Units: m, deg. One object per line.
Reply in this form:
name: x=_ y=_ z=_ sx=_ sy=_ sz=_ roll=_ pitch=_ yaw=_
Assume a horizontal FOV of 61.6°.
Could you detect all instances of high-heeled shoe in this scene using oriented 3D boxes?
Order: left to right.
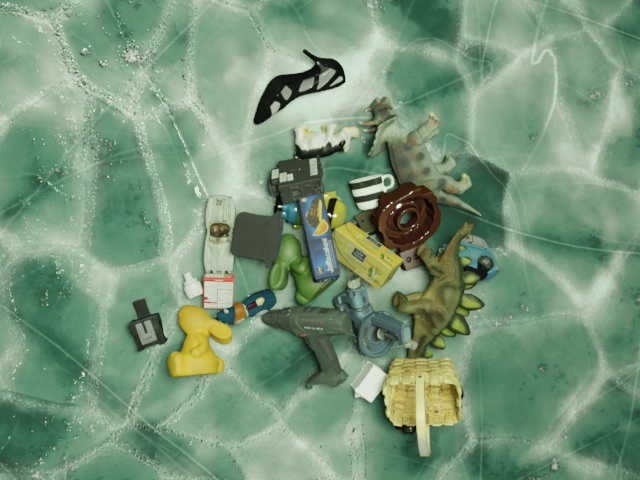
high-heeled shoe: x=-0.049 y=-0.365 z=1.362 sx=0.145 sy=0.086 sz=0.248 roll=32 pitch=106 yaw=-37

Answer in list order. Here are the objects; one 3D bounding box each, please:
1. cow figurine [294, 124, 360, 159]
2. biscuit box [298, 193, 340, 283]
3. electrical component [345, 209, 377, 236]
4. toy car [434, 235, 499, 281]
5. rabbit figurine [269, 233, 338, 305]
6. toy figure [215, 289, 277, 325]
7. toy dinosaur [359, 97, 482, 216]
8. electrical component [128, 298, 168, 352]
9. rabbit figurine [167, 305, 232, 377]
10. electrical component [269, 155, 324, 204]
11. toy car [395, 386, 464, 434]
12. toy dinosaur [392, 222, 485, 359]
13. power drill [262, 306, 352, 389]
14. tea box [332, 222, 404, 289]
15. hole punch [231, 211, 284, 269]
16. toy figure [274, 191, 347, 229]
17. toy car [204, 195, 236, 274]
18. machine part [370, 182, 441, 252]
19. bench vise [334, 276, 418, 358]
cow figurine: x=0.018 y=-0.244 z=1.355 sx=0.167 sy=0.068 sz=0.098 roll=-1 pitch=96 yaw=-4
biscuit box: x=-0.003 y=-0.004 z=1.250 sx=0.063 sy=0.059 sz=0.202 roll=-11 pitch=76 yaw=-4
electrical component: x=0.123 y=-0.032 z=1.383 sx=0.102 sy=0.045 sz=0.078 roll=-29 pitch=65 yaw=-9
toy car: x=0.382 y=0.039 z=1.394 sx=0.162 sy=0.109 sz=0.103 roll=19 pitch=63 yaw=4
rabbit figurine: x=-0.054 y=0.068 z=1.341 sx=0.159 sy=0.121 sz=0.170 roll=-43 pitch=77 yaw=1
toy figure: x=-0.180 y=0.168 z=1.315 sx=0.154 sy=0.064 sz=0.058 roll=-24 pitch=55 yaw=-28
toy dinosaur: x=0.251 y=-0.186 z=1.368 sx=0.192 sy=0.131 sz=0.404 roll=-29 pitch=102 yaw=11
electrical component: x=-0.424 y=0.203 z=1.309 sx=0.075 sy=0.048 sz=0.119 roll=-15 pitch=94 yaw=-8
rabbit figurine: x=-0.293 y=0.239 z=1.296 sx=0.162 sy=0.122 sz=0.173 roll=-8 pitch=72 yaw=-10
electrical component: x=-0.058 y=-0.148 z=1.313 sx=0.134 sy=0.115 sz=0.058 roll=-9 pitch=130 yaw=7
toy car: x=0.279 y=0.428 z=1.397 sx=0.202 sy=0.053 sz=0.089 roll=-24 pitch=112 yaw=-6
toy dinosaur: x=0.287 y=0.170 z=1.336 sx=0.199 sy=0.105 sz=0.470 roll=21 pitch=111 yaw=-3
power drill: x=-0.022 y=0.259 z=1.329 sx=0.232 sy=0.086 sz=0.207 roll=-10 pitch=96 yaw=24
tea box: x=0.106 y=0.035 z=1.304 sx=0.170 sy=0.098 sz=0.068 roll=35 pitch=115 yaw=14
hole punch: x=-0.150 y=-0.004 z=1.315 sx=0.116 sy=0.092 sz=0.142 roll=11 pitch=82 yaw=0
toy figure: x=-0.022 y=-0.069 z=1.341 sx=0.180 sy=0.082 sz=0.089 roll=3 pitch=62 yaw=-10
toy car: x=-0.247 y=-0.010 z=1.326 sx=0.073 sy=0.056 sz=0.201 roll=2 pitch=89 yaw=-7
machine part: x=0.213 y=-0.057 z=1.330 sx=0.179 sy=0.056 sz=0.179 roll=-10 pitch=124 yaw=-15
bench vise: x=0.141 y=0.198 z=1.298 sx=0.129 sy=0.241 sz=0.223 roll=-13 pitch=106 yaw=-32
